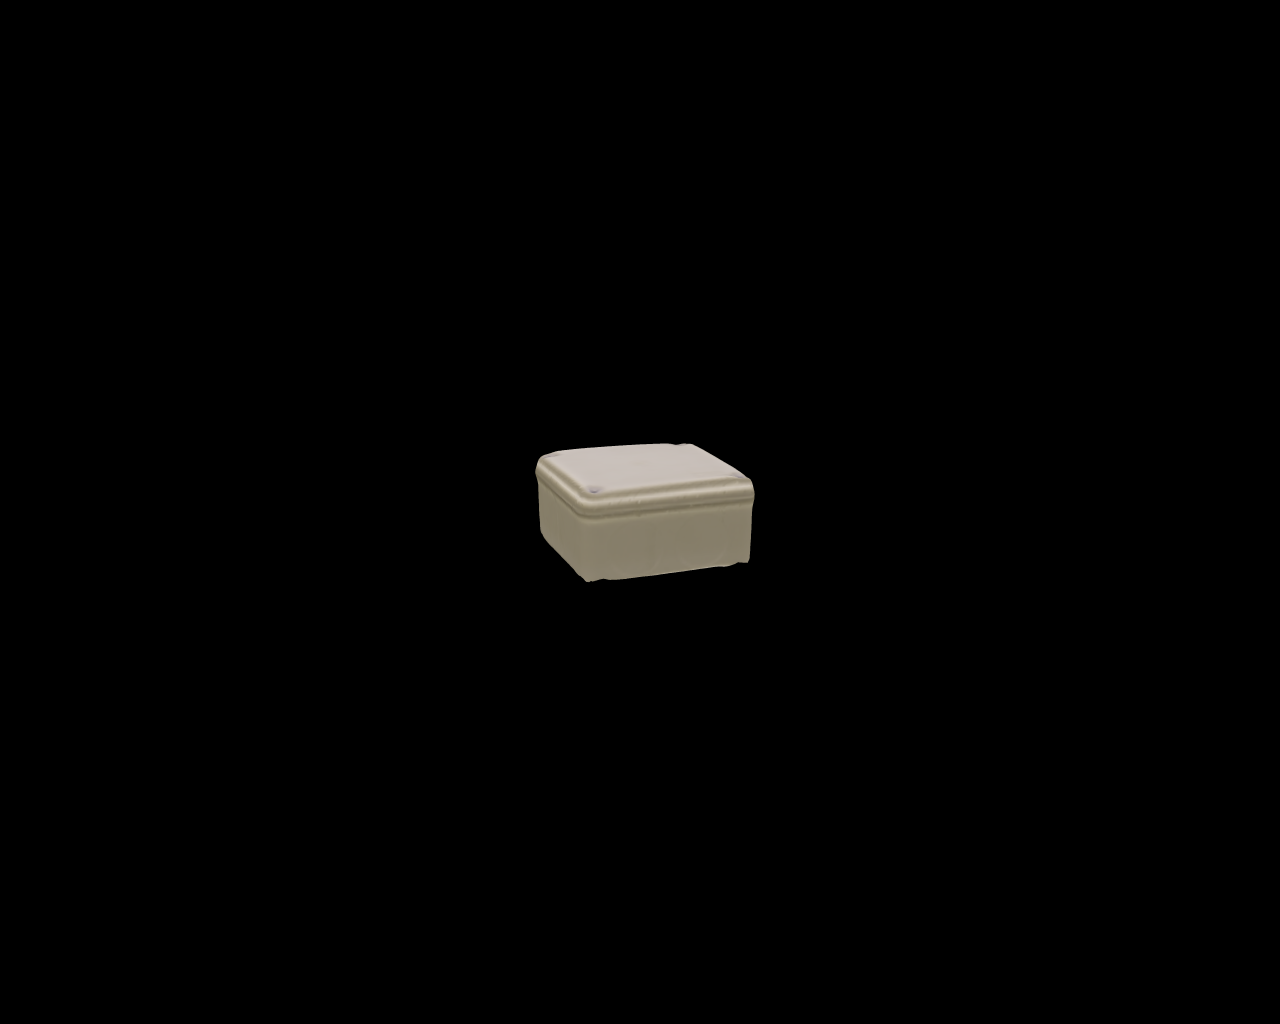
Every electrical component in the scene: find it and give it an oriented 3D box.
[{"bbox_3d":[0.001,-0.003,0.650,0.109,0.056,0.109,-6,17,-19],"label":"electrical component"}]
